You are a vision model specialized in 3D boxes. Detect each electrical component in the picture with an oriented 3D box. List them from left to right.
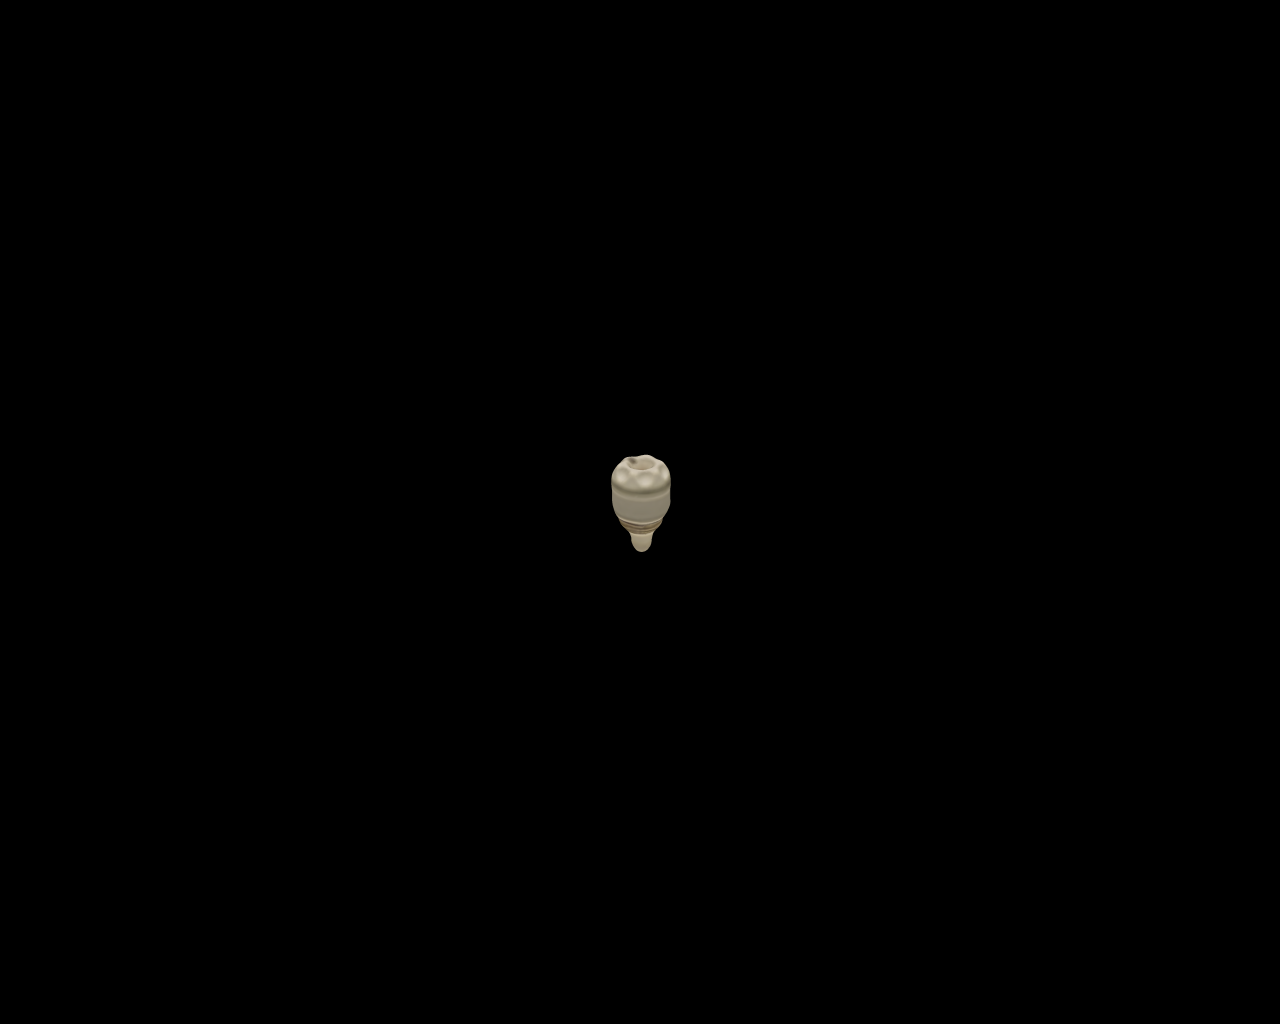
[{"bbox_3d":[0.001,-0.003,0.650,0.035,0.061,0.035,0,29,0],"label":"electrical component"}]
